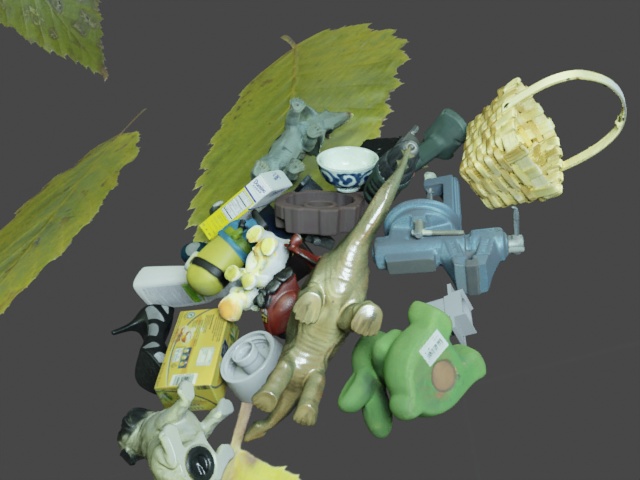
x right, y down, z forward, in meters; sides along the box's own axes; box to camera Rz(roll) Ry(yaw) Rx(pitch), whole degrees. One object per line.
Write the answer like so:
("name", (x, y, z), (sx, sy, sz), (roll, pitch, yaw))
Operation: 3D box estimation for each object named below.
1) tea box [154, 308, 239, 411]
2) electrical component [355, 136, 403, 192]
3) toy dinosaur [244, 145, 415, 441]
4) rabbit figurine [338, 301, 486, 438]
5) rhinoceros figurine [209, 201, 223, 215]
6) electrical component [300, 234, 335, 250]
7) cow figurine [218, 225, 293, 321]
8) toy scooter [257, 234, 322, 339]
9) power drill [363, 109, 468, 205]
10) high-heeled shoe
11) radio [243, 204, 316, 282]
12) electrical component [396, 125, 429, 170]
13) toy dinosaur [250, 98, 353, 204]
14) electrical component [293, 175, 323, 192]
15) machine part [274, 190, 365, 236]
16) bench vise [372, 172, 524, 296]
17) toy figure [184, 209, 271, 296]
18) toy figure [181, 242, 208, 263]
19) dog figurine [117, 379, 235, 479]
("tea box", (-0.202, 0.197, 0.901), (0.098, 0.068, 0.170), (-4, 36, 9))
("electrical component", (0.112, -0.158, 1.138), (0.115, 0.058, 0.134), (0, 44, 45))
("toy dinosaur", (0.015, 0.083, 0.739), (0.471, 0.105, 0.198), (-59, 7, 11))
("rabbit figurine", (0.098, 0.169, 0.683), (0.159, 0.121, 0.170), (-54, 19, -19))
("rhinoceros figurine", (-0.211, -0.040, 1.248), (0.112, 0.073, 0.191), (-46, 34, -17))
("electrical component", (-0.002, -0.003, 1.024), (0.021, 0.063, 0.094), (-67, 19, 9))
("cow figurine", (-0.109, 0.066, 0.929), (0.068, 0.098, 0.167), (32, 94, 34))
("toy scooter", (-0.039, 0.068, 0.890), (0.184, 0.135, 0.075), (-44, 35, -15))
("power drill", (0.174, -0.146, 0.947), (0.207, 0.086, 0.232), (-43, -5, -26))
("high-heeled shoe", (-0.286, 0.204, 1.020), (0.249, 0.086, 0.145), (33, 30, 34))
("radio", (-0.107, 0.019, 1.078), (0.131, 0.073, 0.230), (-37, 31, -5))
("electrical component", (0.195, -0.182, 1.091), (0.102, 0.078, 0.045), (-45, 9, -28))
("toy dinosaur", (-0.081, -0.195, 1.298), (0.405, 0.131, 0.192), (-54, -3, -15))
("electrical component", (-0.034, -0.096, 1.145), (0.075, 0.048, 0.119), (-51, 7, -28))
("machine part", (-0.001, -0.053, 1.019), (0.179, 0.056, 0.179), (1, 17, 0))
("bench vise", (0.195, -0.028, 0.833), (0.224, 0.128, 0.241), (-14, 40, 24))
("toy figure", (-0.167, 0.024, 0.979), (0.180, 0.082, 0.089), (-39, 31, -12))
("toy figure", (-0.252, 0.035, 1.201), (0.155, 0.057, 0.064), (3, 85, 41))
("dog figurine", (-0.230, 0.314, 0.781), (0.190, 0.121, 0.172), (-34, 26, 26))
